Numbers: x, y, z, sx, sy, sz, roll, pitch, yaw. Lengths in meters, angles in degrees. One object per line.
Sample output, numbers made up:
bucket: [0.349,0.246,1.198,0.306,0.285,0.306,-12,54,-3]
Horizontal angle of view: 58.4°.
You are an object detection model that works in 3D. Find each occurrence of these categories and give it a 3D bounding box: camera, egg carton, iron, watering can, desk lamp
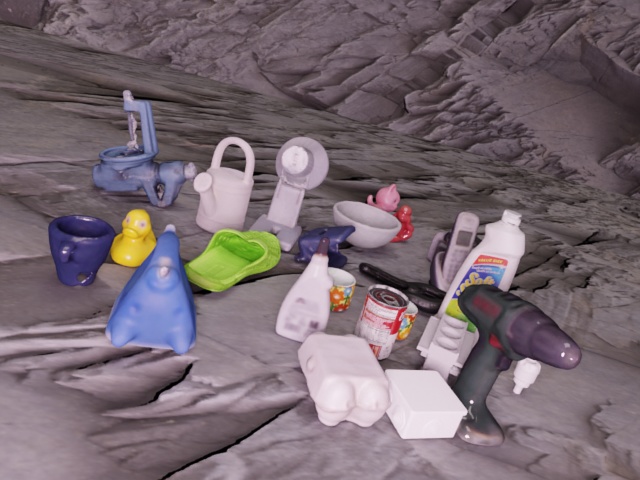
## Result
camera: [0.353,0.026,1.363,0.137,0.101,0.142,-6,31,-45]
egg carton: [0.028,0.184,0.775,0.107,0.069,0.150,8,23,-21]
iron: [-0.226,0.049,0.818,0.119,0.141,0.258,10,22,-16]
watering can: [-0.190,-0.114,1.174,0.101,0.194,0.173,17,21,0]
desk lamp: [-0.060,-0.112,1.241,0.118,0.213,0.203,18,21,3]

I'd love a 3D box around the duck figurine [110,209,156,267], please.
duck figurine: [-0.313,-0.013,0.982,0.077,0.086,0.104,16,21,-2]

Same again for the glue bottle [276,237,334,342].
glue bottle: [-0.012,0.075,0.871,0.078,0.173,0.037,17,21,1]

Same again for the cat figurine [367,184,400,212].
cat figurine: [0.160,-0.096,1.496,0.128,0.118,0.067,-6,31,-45]

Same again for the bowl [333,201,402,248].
bowl: [0.102,-0.027,1.342,0.167,0.075,0.167,15,21,-6]

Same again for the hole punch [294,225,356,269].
hole punch: [0.011,0.004,1.175,0.101,0.091,0.109,22,22,13]

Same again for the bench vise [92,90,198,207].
bench vise: [-0.361,-0.193,1.208,0.208,0.220,0.121,8,23,-22]

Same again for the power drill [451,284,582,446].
power drill: [0.243,0.169,0.779,0.076,0.208,0.229,9,22,-18]

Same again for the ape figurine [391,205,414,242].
ape figurine: [0.202,-0.044,1.435,0.078,0.092,0.076,17,21,0]

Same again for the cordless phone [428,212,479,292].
cordless phone: [0.314,0.038,1.189,0.148,0.185,0.094,8,23,-21]

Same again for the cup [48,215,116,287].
cup: [-0.357,0.026,0.841,0.092,0.095,0.117,13,21,-8]
